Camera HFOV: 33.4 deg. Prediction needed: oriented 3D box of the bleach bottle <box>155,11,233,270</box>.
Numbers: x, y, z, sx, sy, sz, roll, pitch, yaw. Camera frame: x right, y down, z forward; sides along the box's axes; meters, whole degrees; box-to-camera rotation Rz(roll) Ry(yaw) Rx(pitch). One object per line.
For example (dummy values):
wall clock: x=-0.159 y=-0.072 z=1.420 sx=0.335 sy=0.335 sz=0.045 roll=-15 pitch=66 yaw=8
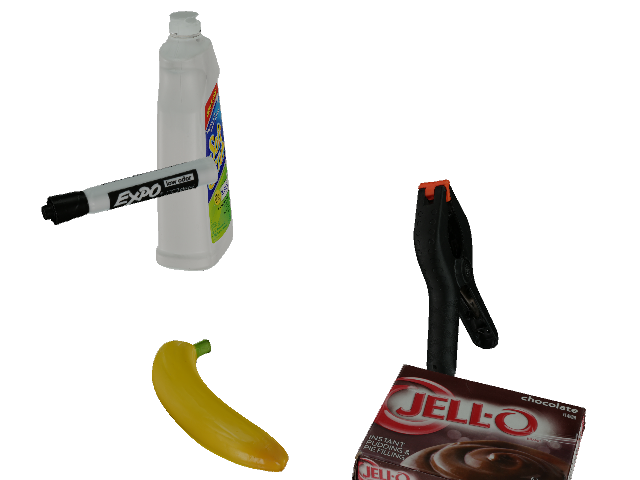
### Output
bleach bottle: x=-0.133 y=-0.102 z=1.080 sx=0.068 sy=0.251 sz=0.102 roll=5 pitch=26 yaw=13

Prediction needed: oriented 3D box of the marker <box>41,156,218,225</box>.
marker: x=-0.126 y=-0.033 z=0.710 sx=0.120 sy=0.020 sz=0.020 roll=-17 pitch=8 yaw=-26

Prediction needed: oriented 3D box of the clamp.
clamp: x=0.109 y=0.037 z=0.924 sx=0.039 sy=0.171 sz=0.120 roll=-12 pitch=13 yaw=27

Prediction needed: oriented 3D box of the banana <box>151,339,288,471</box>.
banana: x=-0.091 y=0.124 z=0.846 sx=0.069 sy=0.037 sz=0.198 roll=-9 pitch=27 yaw=-21

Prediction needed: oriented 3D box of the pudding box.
pudding box: x=0.085 y=0.119 z=0.600 sx=0.114 sy=0.039 sz=0.090 roll=14 pitch=32 yaw=16
